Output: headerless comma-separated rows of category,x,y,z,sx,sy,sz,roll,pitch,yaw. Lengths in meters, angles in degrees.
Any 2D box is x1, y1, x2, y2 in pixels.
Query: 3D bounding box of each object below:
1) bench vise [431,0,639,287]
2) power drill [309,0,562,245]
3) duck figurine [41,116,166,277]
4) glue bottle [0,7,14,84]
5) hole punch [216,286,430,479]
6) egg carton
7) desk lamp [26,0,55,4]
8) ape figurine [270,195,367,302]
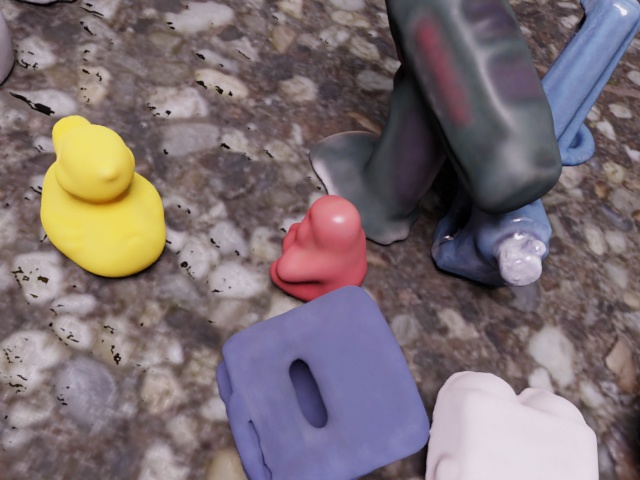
bench vise,0.167,-0.074,0.415,0.122,0.219,0.207,1,61,-18
power drill,0.062,-0.100,0.402,0.076,0.208,0.229,-17,67,-25
duck figurine,-0.141,-0.033,0.370,0.078,0.086,0.104,-28,73,-29
glue bottle,-0.251,-0.175,0.364,0.078,0.173,0.037,14,58,-10
hole punch,-0.003,0.095,0.339,0.101,0.091,0.108,-14,67,-25
egg carton,0.114,0.159,0.354,0.107,0.069,0.150,18,57,-7
desk lamp,-0.233,-0.280,0.405,0.118,0.213,0.203,10,59,-12
ape figurine,0.004,0.001,0.395,0.078,0.092,0.076,-30,73,-30
